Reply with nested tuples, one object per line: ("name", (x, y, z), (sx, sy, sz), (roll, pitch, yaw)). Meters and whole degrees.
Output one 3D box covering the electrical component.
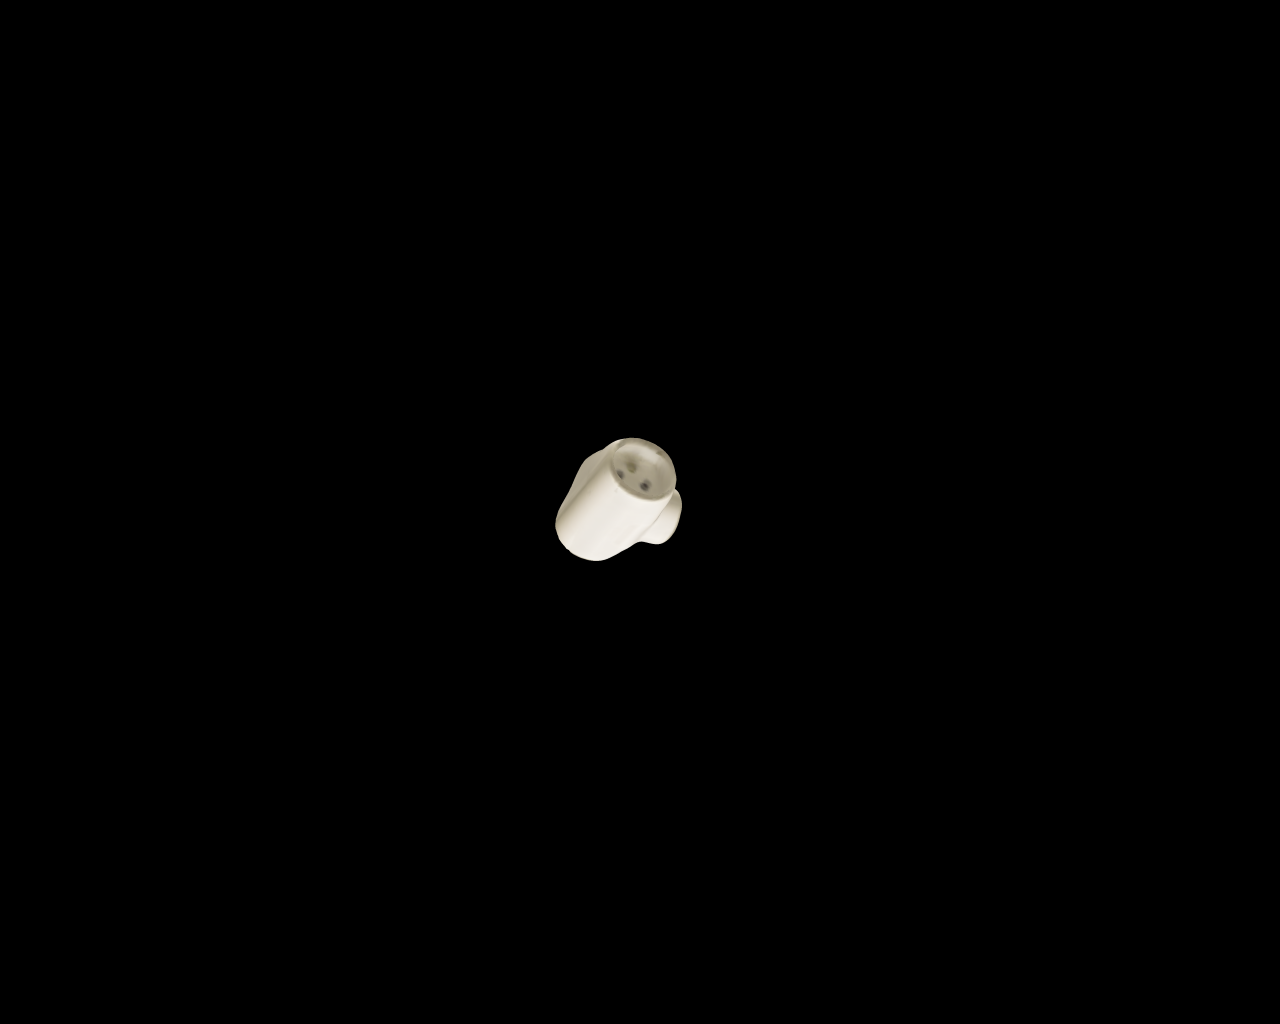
("electrical component", (0.001, -0.003, 0.650), (0.079, 0.043, 0.077), (16, -37, -22))
